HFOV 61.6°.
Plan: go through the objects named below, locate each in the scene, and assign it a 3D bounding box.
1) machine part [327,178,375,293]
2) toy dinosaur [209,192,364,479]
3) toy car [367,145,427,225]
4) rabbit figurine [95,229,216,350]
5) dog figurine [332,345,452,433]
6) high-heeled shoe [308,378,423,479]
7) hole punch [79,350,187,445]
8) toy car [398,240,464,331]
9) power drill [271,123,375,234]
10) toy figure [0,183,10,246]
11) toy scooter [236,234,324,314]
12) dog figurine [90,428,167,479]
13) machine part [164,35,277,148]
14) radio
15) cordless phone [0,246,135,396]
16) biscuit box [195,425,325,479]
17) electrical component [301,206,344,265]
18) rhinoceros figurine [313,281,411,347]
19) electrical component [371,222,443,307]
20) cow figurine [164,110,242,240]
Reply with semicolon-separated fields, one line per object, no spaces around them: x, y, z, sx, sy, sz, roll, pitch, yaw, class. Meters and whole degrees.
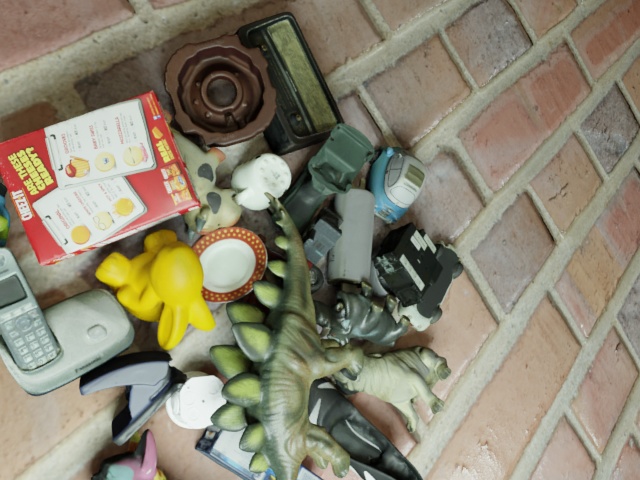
0.056;-0.002;0.963;0.079;0.079;0.243;16;72;-29;machine part
-0.045;0.162;0.742;0.198;0.105;0.471;17;63;-27;toy dinosaur
0.151;-0.116;1.036;0.109;0.103;0.161;32;62;-22;toy car
-0.210;0.062;0.720;0.122;0.173;0.162;-20;86;-38;rabbit figurine
0.120;0.219;0.952;0.190;0.121;0.172;34;27;-3;dog figurine
0.062;0.309;0.854;0.086;0.145;0.248;-42;104;-34;high-heeled shoe
-0.245;0.183;0.698;0.116;0.142;0.092;-41;98;-21;hole punch
0.222;0.087;1.064;0.073;0.056;0.202;41;59;-12;toy car
0.011;-0.118;0.885;0.086;0.207;0.232;39;73;-13;power drill
-0.424;0.012;0.648;0.089;0.082;0.180;19;67;-26;toy figure
-0.084;0.070;0.858;0.135;0.075;0.184;51;55;-12;toy scooter
-0.198;0.351;0.703;0.191;0.108;0.219;-5;80;-33;dog figurine
-0.155;-0.232;0.853;0.179;0.056;0.179;0;92;-7;machine part
-0.064;-0.271;0.948;0.131;0.073;0.229;-30;96;-34;radio
-0.330;0.081;0.662;0.146;0.089;0.184;-29;110;-34;cordless phone
-0.084;0.337;0.803;0.202;0.063;0.059;42;60;-19;biscuit box
-0.002;-0.003;0.887;0.048;0.075;0.119;37;17;-10;electrical component
0.062;0.130;0.902;0.190;0.112;0.073;20;28;-37;rhinoceros figurine
0.163;0.038;0.977;0.114;0.058;0.134;57;42;-12;electrical component
-0.202;-0.088;0.811;0.195;0.085;0.127;38;64;-16;cow figurine
